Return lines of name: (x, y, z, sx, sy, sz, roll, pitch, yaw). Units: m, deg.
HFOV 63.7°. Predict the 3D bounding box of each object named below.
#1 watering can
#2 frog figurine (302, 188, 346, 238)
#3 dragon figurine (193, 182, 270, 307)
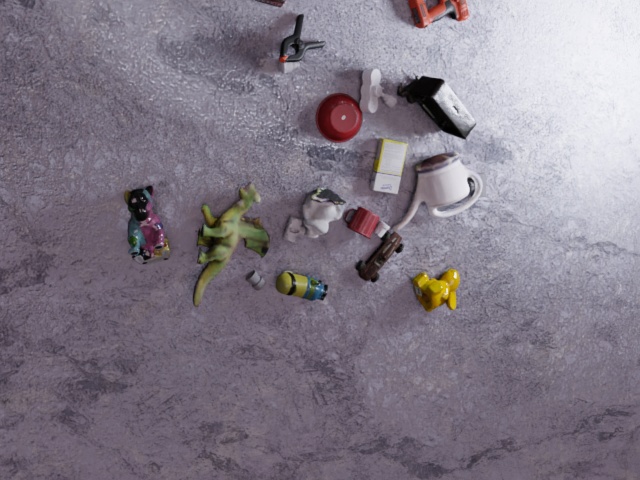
watering can: (0.388, -0.171, 1.774, 0.348, 0.222, 0.105, -21, 15, -1)
frog figurine: (0.005, -0.085, 1.698, 0.137, 0.156, 0.125, -1, 38, -27)
dragon figurine: (-0.272, 0.014, 1.644, 0.243, 0.407, 0.123, 4, 11, -23)
